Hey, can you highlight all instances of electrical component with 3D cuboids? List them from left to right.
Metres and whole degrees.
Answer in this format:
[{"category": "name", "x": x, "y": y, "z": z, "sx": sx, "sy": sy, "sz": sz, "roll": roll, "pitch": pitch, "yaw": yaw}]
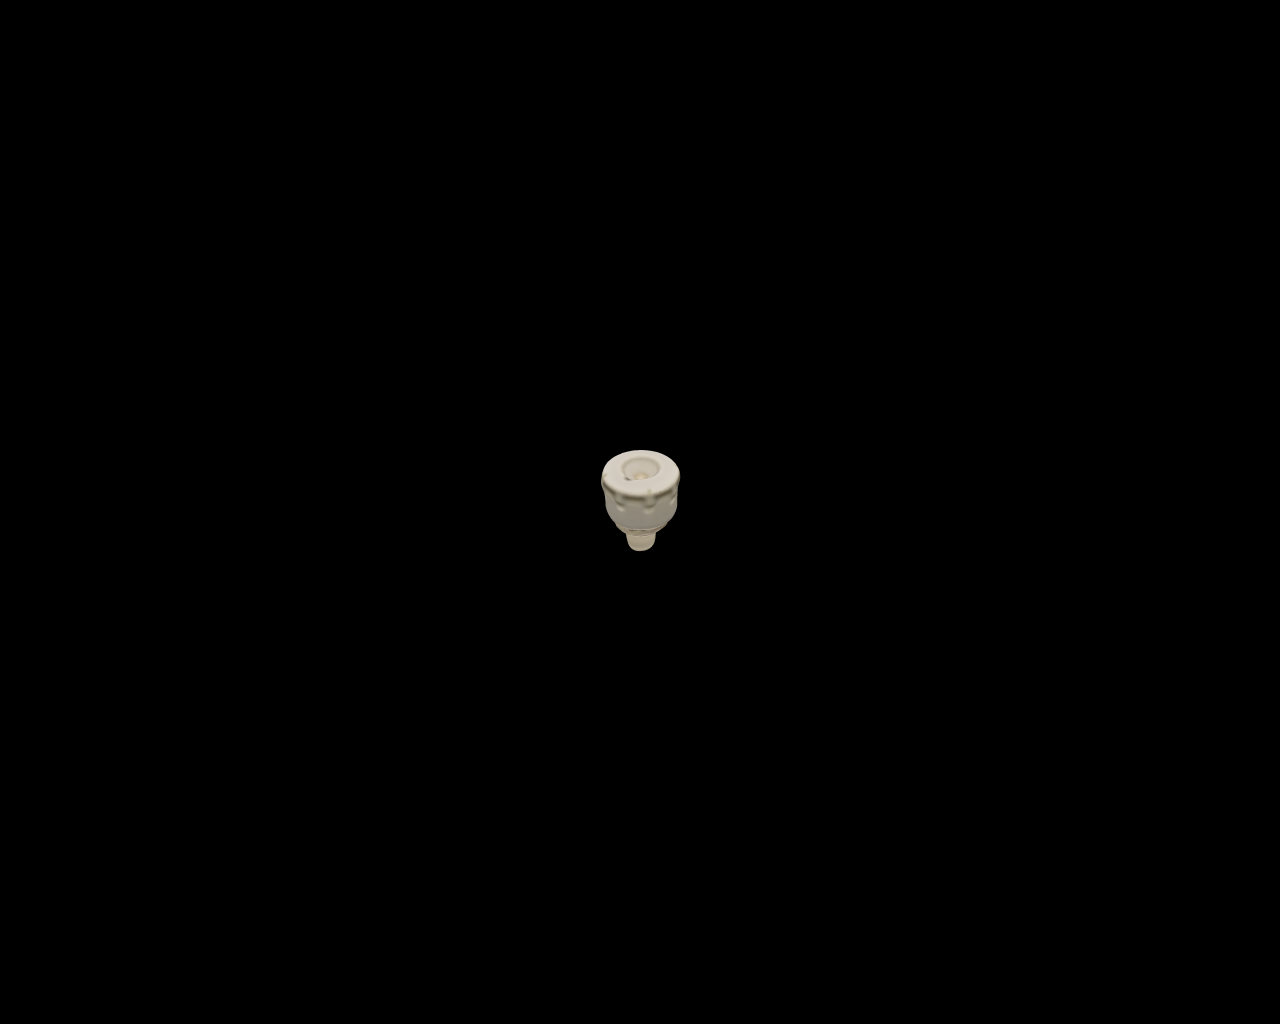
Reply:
[{"category": "electrical component", "x": 0.001, "y": -0.003, "z": 0.650, "sx": 0.048, "sy": 0.062, "sz": 0.048, "roll": 0, "pitch": 37, "yaw": 0}]
